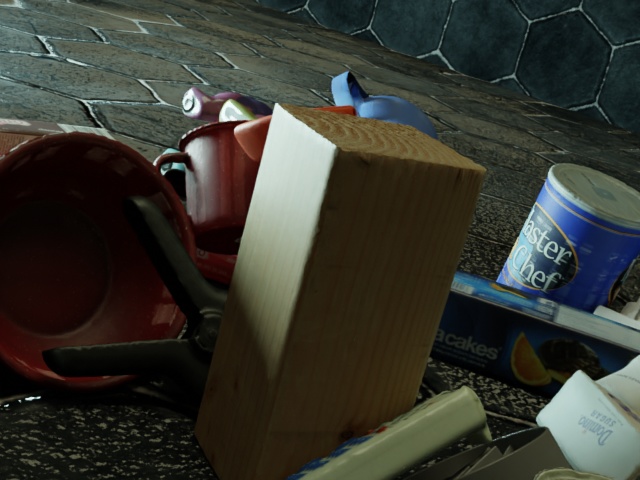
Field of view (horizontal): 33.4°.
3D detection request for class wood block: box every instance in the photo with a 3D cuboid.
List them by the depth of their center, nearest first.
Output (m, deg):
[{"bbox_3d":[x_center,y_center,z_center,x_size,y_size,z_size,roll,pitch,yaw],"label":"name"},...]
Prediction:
[{"bbox_3d":[0.005,0.040,0.589,0.090,0.206,0.090,7,18,-27],"label":"wood block"}]

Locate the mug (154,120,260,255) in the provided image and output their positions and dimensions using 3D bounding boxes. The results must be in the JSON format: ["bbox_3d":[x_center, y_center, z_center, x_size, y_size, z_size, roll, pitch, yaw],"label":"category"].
[{"bbox_3d":[-0.074,-0.038,0.826,0.117,0.081,0.093,4,-20,-21],"label":"mug"}]

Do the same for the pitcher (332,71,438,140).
[{"bbox_3d":[0.060,-0.087,1.151,0.149,0.145,0.242,20,14,-1],"label":"pitcher"}]

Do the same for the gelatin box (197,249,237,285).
[{"bbox_3d":[-0.077,0.012,0.923,0.073,0.030,0.089,18,16,11],"label":"gelatin box"}]

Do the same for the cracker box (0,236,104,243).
[{"bbox_3d":[-0.223,-0.005,0.771,0.213,0.072,0.164,3,21,-39],"label":"cracker box"}]

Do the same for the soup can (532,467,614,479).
[{"bbox_3d":[0.109,0.161,0.469,0.068,0.102,0.068,14,16,-4],"label":"soup can"}]

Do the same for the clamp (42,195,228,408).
[{"bbox_3d":[-0.074,0.049,0.662,0.171,0.120,0.039,23,-16,-22],"label":"clamp"}]

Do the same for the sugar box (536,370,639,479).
[{"bbox_3d":[0.208,0.148,0.590,0.176,0.048,0.093,38,8,-22],"label":"sugar box"}]

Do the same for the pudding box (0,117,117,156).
[{"bbox_3d":[-0.229,-0.050,0.884,0.113,0.090,0.039,3,22,-37],"label":"pudding box"}]

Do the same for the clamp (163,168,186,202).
[{"bbox_3d":[-0.024,-0.016,0.965,0.165,0.036,0.209,19,1,30],"label":"clamp"}]

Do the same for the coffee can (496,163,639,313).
[{"bbox_3d":[0.224,0.017,0.952,0.102,0.140,0.103,18,26,-9],"label":"coffee can"}]

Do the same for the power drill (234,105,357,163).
[{"bbox_3d":[-0.005,0.001,0.772,0.057,0.187,0.184,-10,5,31],"label":"power drill"}]

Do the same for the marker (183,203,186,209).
[{"bbox_3d":[-0.095,-0.023,1.040,0.120,0.020,0.020,6,19,-28],"label":"marker"}]

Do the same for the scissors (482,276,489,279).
[{"bbox_3d":[0.108,0.032,1.050,0.202,0.016,0.096,22,18,23],"label":"scissors"}]

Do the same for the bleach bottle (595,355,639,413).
[{"bbox_3d":[0.282,0.098,0.785,0.250,0.068,0.103,-16,9,-23],"label":"bleach bottle"}]

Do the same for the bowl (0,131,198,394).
[{"bbox_3d":[-0.159,0.016,0.673,0.161,0.162,0.055,2,-7,-38],"label":"bowl"}]
